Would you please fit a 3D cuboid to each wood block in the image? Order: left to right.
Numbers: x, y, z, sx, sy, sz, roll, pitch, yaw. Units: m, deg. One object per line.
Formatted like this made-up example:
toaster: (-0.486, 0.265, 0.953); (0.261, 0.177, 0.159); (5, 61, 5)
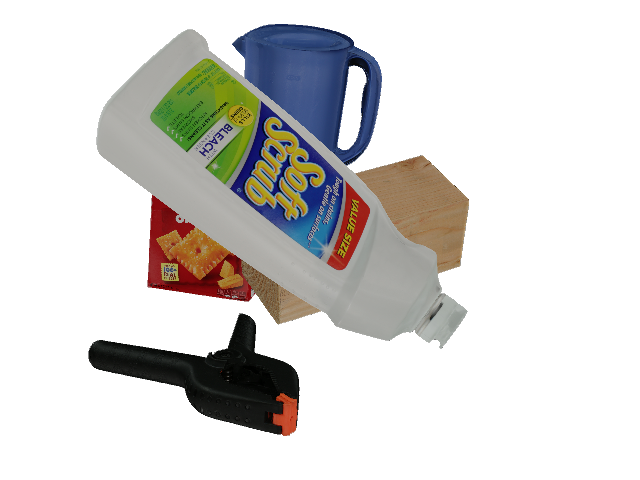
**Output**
wood block: (0.032, -0.003, 1.058); (0.205, 0.090, 0.091); (-16, 41, -22)

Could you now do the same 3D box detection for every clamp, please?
clamp: (-0.076, 0.109, 0.907); (0.164, 0.036, 0.210); (-13, 22, -40)

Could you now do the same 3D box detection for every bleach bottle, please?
bleach bottle: (-0.015, -0.023, 0.671); (0.251, 0.102, 0.068); (36, -32, 7)

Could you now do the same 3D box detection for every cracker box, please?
cracker box: (-0.172, -0.024, 1.619); (0.164, 0.214, 0.072); (9, 19, 7)

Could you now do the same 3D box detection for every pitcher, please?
pitcher: (-0.025, -0.139, 1.324); (0.144, 0.243, 0.149); (-10, 28, -30)
